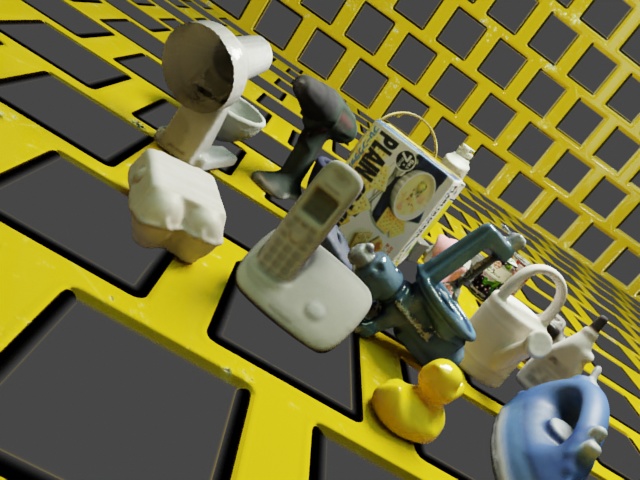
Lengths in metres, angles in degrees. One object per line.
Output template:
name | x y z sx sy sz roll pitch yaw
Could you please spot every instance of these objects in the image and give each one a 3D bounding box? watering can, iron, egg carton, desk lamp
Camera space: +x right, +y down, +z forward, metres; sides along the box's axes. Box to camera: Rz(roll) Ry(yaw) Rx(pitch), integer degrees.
watering can | 0.291 0.124 0.853 0.101 0.194 0.172 24 22 -31
iron | 0.285 0.233 0.663 0.118 0.141 0.259 39 19 11
egg carton | -0.168 -0.043 0.654 0.108 0.069 0.150 23 22 -32
desk lamp | -0.161 -0.218 0.861 0.118 0.213 0.203 38 19 6

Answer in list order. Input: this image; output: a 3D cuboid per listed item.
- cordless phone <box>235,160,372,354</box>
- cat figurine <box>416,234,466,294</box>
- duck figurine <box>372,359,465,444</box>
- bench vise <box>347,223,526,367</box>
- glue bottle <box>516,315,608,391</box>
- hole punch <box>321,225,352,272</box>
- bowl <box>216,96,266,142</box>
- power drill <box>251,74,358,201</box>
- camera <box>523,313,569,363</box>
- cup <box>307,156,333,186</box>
cordless phone | 0.008 0.018 0.633 0.147 0.185 0.094 38 19 8
cat figurine | 0.239 0.046 1.068 0.067 0.117 0.127 31 19 -15
duck figurine | 0.113 0.164 0.618 0.105 0.086 0.077 20 24 -39
bench vise | 0.145 0.054 0.728 0.208 0.219 0.121 25 21 -29
glue bottle | 0.398 0.187 0.918 0.078 0.173 0.037 46 21 29
hole punch | 0.007 0.003 0.814 0.101 0.091 0.108 31 19 -13
bowl | -0.188 -0.232 1.065 0.168 0.074 0.167 32 19 -12
power drill | -0.025 -0.172 0.994 0.075 0.208 0.230 42 20 19
camera | 0.436 0.189 1.091 0.143 0.100 0.137 42 20 18
cup | 0.022 -0.081 1.033 0.118 0.095 0.092 36 19 0
